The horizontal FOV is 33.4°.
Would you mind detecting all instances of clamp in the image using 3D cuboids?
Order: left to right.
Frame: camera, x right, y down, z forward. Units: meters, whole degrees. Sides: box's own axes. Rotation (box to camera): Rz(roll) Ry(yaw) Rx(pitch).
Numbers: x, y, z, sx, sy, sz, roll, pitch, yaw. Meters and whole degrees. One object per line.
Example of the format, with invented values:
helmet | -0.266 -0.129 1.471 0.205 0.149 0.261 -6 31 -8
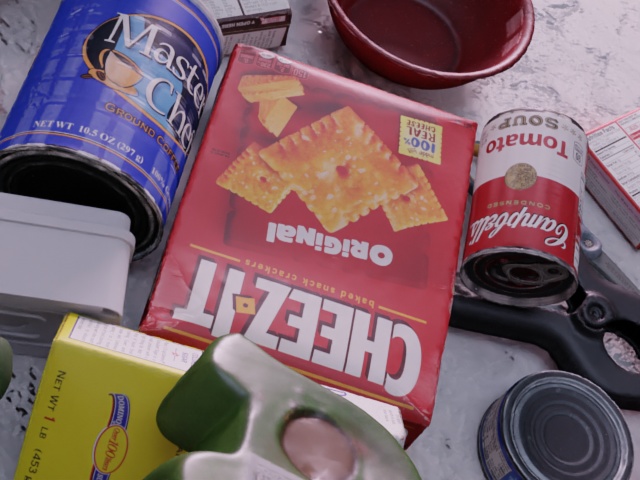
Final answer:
clamp | 0.155 0.054 0.667 0.120 0.039 0.171 -40 77 -18

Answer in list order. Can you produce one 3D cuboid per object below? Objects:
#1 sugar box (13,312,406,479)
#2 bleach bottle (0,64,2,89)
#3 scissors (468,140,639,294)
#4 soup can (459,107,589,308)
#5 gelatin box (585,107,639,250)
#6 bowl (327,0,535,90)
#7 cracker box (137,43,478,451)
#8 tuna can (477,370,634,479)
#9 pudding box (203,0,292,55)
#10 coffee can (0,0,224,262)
sugar box | -0.054 0.107 0.528 0.176 0.093 0.048 17 15 -5
bleach bottle | -0.284 -0.114 0.532 0.250 0.068 0.102 34 41 -37
scissors | 0.183 -0.013 0.729 0.202 0.016 0.096 36 58 6
soup can | 0.124 -0.020 0.639 0.068 0.069 0.102 17 62 -8
gelatin box | 0.227 -0.046 0.758 0.073 0.030 0.089 -26 69 -29
bowl | 0.069 -0.162 0.762 0.162 0.055 0.162 9 57 -13
cracker box | -0.004 0.001 0.625 0.164 0.072 0.213 18 56 -7
tuna can | 0.138 0.120 0.621 0.086 0.034 0.086 9 57 -13
pudding box | -0.080 -0.180 0.734 0.089 0.039 0.113 -14 62 -23
coffee can | -0.121 -0.072 0.612 0.102 0.103 0.140 18 55 -7
